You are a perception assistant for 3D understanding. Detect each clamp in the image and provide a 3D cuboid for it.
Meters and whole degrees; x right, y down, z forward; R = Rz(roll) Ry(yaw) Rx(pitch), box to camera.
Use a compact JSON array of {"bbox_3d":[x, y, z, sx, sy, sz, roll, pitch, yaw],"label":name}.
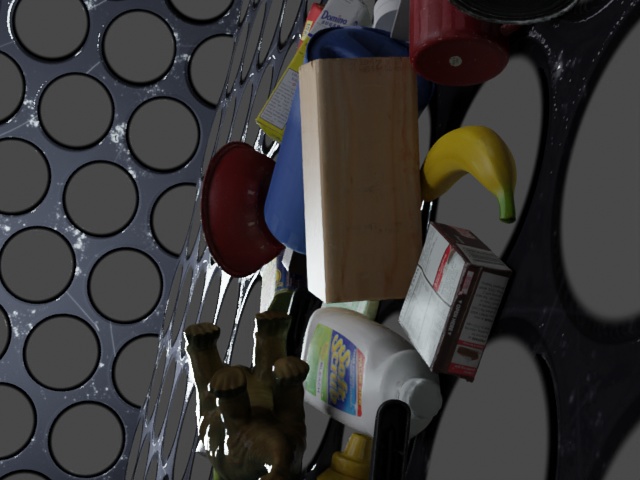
[{"bbox_3d":[-0.038,0.136,1.297,0.172,0.039,0.120,125,158,-58],"label":"clamp"},{"bbox_3d":[0.044,0.229,0.785,0.210,0.036,0.164,104,168,-51],"label":"clamp"}]

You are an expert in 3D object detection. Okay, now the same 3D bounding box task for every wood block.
[{"bbox_3d":[0.035,-0.055,0.944,0.091,0.090,0.206,-153,61,-78],"label":"wood block"}]

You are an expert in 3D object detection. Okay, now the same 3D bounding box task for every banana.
[{"bbox_3d":[0.114,-0.058,0.860,0.198,0.037,0.069,-148,74,-77],"label":"banana"}]

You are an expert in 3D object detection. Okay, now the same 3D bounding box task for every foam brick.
[{"bbox_3d":[-0.008,0.002,1.288,0.051,0.053,0.078,-131,55,-75],"label":"foam brick"}]

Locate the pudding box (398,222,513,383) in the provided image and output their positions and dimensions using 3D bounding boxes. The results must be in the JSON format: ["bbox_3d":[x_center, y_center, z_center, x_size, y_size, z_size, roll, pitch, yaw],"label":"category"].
[{"bbox_3d":[0.100,0.044,0.812,0.113,0.039,0.090,-114,39,-73],"label":"pudding box"}]

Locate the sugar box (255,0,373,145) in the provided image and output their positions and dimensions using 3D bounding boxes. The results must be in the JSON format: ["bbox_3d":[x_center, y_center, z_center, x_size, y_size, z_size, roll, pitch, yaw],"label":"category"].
[{"bbox_3d":[-0.003,-0.188,1.207,0.176,0.048,0.093,-57,-12,-2],"label":"sugar box"}]

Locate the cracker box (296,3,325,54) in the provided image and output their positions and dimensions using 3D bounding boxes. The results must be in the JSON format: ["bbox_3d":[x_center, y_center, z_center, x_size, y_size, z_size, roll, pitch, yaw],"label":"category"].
[{"bbox_3d":[0.011,-0.209,1.386,0.214,0.072,0.164,-112,38,-68],"label":"cracker box"}]

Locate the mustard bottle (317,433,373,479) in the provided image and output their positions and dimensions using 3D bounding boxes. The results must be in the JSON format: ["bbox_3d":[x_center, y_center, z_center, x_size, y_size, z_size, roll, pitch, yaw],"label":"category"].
[{"bbox_3d":[0.013,0.258,0.903,0.096,0.058,0.191,178,106,-87],"label":"mustard bottle"}]

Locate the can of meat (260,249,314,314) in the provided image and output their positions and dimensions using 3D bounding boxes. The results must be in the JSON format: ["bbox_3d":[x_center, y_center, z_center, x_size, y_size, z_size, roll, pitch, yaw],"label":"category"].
[{"bbox_3d":[-0.041,0.059,1.357,0.102,0.057,0.084,119,158,-50],"label":"can of meat"}]

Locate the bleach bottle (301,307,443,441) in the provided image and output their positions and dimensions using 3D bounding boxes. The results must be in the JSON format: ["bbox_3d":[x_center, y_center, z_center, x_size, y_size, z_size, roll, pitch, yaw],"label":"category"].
[{"bbox_3d":[0.046,0.113,0.914,0.251,0.068,0.102,175,106,-74],"label":"bleach bottle"}]

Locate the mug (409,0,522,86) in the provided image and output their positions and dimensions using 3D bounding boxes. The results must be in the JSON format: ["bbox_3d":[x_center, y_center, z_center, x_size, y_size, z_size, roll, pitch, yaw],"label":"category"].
[{"bbox_3d":[0.124,-0.183,0.872,0.117,0.093,0.081,-13,62,35],"label":"mug"}]

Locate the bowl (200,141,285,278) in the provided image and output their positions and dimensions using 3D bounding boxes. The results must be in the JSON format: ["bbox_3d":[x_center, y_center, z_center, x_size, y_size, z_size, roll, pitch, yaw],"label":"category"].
[{"bbox_3d":[-0.072,-0.036,1.243,0.161,0.055,0.162,2,-92,-60],"label":"bowl"}]

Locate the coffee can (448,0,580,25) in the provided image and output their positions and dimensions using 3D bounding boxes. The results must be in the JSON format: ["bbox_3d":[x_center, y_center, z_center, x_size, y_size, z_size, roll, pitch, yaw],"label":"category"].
[{"bbox_3d":[0.146,-0.244,0.779,0.103,0.102,0.140,136,146,-67],"label":"coffee can"}]

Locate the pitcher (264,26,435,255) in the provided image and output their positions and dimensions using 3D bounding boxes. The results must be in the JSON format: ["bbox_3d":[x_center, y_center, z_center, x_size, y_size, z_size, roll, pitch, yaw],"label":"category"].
[{"bbox_3d":[0.022,-0.087,1.114,0.149,0.145,0.243,-59,-6,-44],"label":"pitcher"}]
